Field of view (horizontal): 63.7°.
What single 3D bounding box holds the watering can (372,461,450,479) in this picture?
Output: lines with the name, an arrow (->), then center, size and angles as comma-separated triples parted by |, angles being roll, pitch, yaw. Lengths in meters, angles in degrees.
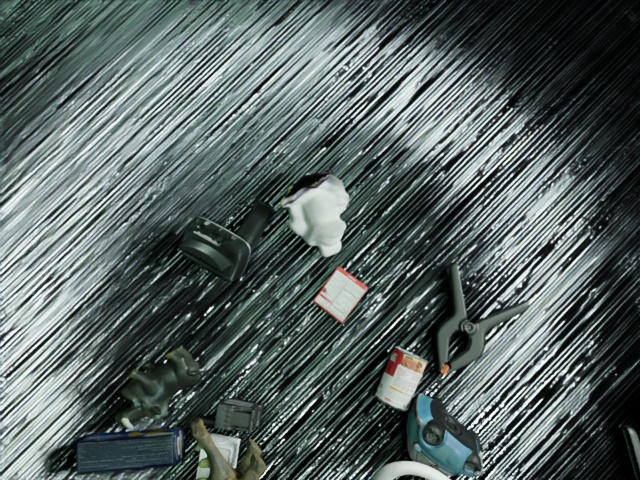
watering can -> 0.200, 0.548, 0.893 | 0.224, 0.104, 0.348 | -44, 90, 2

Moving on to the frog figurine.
frog figurine -> 0.003, -0.053, 1.054 | 0.138, 0.124, 0.157 | -37, 114, -9
